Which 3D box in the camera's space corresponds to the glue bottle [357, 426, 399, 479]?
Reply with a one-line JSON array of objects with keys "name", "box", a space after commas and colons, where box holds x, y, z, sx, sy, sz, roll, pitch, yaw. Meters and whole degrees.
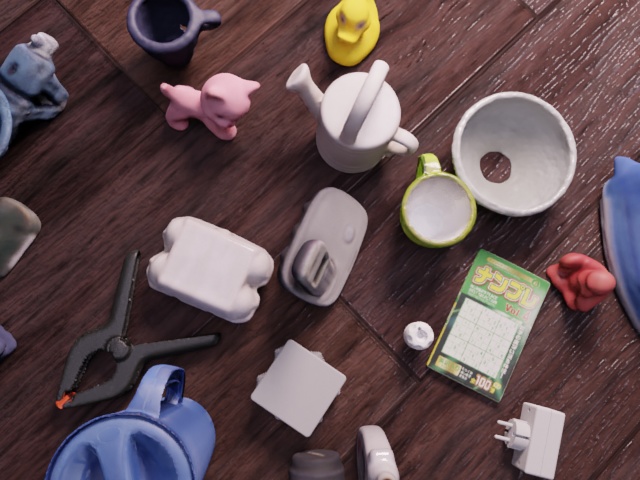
[{"name": "glue bottle", "box": [0.069, 0.268, 0.664, 0.037, 0.173, 0.078, -4, 82, -3]}]

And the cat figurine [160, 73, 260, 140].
[{"name": "cat figurine", "box": [-0.143, -0.182, 0.742, 0.128, 0.117, 0.067, 10, 82, -2]}]

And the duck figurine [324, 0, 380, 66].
[{"name": "duck figurine", "box": [0.047, -0.303, 0.786, 0.077, 0.086, 0.105, 19, 82, 0]}]

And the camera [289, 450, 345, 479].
[{"name": "camera", "box": [0.014, 0.330, 0.689, 0.143, 0.100, 0.137, -1, 82, -3]}]

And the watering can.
[{"name": "watering can", "box": [0.041, -0.156, 0.710, 0.173, 0.194, 0.101, 6, 82, -2]}]

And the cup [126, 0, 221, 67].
[{"name": "cup", "box": [-0.187, -0.275, 0.764, 0.118, 0.095, 0.092, -8, 83, -4]}]

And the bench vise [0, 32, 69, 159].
[{"name": "bench vise", "box": [-0.411, -0.179, 0.674, 0.121, 0.219, 0.207, 21, 82, 0]}]

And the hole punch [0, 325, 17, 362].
[{"name": "hole punch", "box": [-0.450, 0.128, 0.695, 0.108, 0.091, 0.101, 40, 82, 3]}]

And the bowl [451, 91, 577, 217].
[{"name": "bowl", "box": [0.251, -0.109, 0.776, 0.167, 0.074, 0.167, 0, 82, -3]}]

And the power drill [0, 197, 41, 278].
[{"name": "power drill", "box": [-0.414, -0.021, 0.658, 0.075, 0.208, 0.230, 32, 82, 2]}]

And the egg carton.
[{"name": "egg carton", "box": [-0.139, 0.037, 0.736, 0.150, 0.069, 0.107, 22, 82, 0]}]

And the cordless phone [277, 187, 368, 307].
[{"name": "cordless phone", "box": [0.006, 0.002, 0.691, 0.094, 0.185, 0.148, 21, 82, 0]}]

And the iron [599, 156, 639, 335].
[{"name": "iron", "box": [0.456, 0.007, 0.738, 0.118, 0.141, 0.258, -2, 82, -3]}]

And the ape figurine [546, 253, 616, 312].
[{"name": "ape figurine", "box": [0.351, 0.055, 0.751, 0.076, 0.092, 0.078, 9, 82, -2]}]
